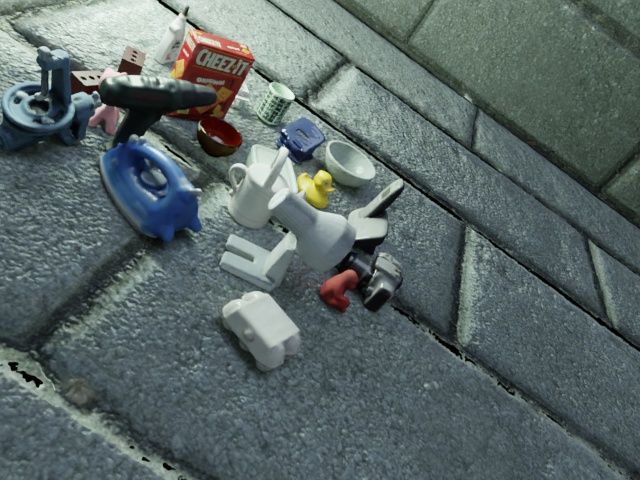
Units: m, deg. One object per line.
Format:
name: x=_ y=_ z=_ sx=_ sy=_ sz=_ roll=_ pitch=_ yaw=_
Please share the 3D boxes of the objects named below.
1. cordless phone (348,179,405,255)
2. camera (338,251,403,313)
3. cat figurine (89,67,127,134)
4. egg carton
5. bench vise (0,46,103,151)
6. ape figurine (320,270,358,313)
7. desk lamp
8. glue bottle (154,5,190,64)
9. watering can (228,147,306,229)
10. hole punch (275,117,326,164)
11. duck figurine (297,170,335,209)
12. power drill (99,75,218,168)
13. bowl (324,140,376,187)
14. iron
cordless phone: x=0.149 y=-0.067 z=1.462 sx=0.094 sy=0.185 sz=0.147 roll=27 pitch=34 yaw=-16
camera: x=0.121 y=0.072 z=1.343 sx=0.137 sy=0.100 sz=0.143 roll=35 pitch=33 yaw=-5
cat figurine: x=-0.456 y=-0.315 z=1.252 sx=0.067 sy=0.117 sz=0.127 roll=18 pitch=38 yaw=-28
egg carton: x=-0.107 y=0.164 z=1.044 sx=0.150 sy=0.069 sz=0.107 roll=47 pitch=34 yaw=14
bench vise: x=-0.498 y=-0.275 z=1.070 sx=0.121 sy=0.219 sz=0.207 roll=33 pitch=33 yaw=-6
ape figurine: x=0.050 y=0.102 z=1.247 sx=0.076 sy=0.092 sz=0.078 roll=34 pitch=33 yaw=-6
desk lamp: x=-0.062 y=0.005 z=1.149 sx=0.204 sy=0.213 sz=0.118 roll=26 pitch=35 yaw=-17
glue bottle: x=-0.394 y=-0.563 z=1.561 sx=0.037 sy=0.173 sz=0.078 roll=37 pitch=33 yaw=0
watering can: x=-0.113 y=-0.122 z=1.271 sx=0.173 sy=0.194 sz=0.100 roll=16 pitch=39 yaw=-29
hole punch: x=-0.053 y=-0.283 z=1.618 sx=0.108 sy=0.091 sz=0.101 roll=45 pitch=34 yaw=11
duck figurine: x=-0.007 y=-0.145 z=1.499 sx=0.104 sy=0.086 sz=0.078 roll=44 pitch=33 yaw=9
power drill: x=-0.352 y=-0.254 z=1.192 sx=0.230 sy=0.208 sz=0.075 roll=4 pitch=46 yaw=-41
bowl: x=0.075 y=-0.208 z=1.664 sx=0.168 sy=0.074 sz=0.167 roll=25 pitch=35 yaw=-19
iron: x=-0.330 y=-0.122 z=1.114 sx=0.258 sy=0.141 sz=0.119 roll=45 pitch=34 yaw=12
